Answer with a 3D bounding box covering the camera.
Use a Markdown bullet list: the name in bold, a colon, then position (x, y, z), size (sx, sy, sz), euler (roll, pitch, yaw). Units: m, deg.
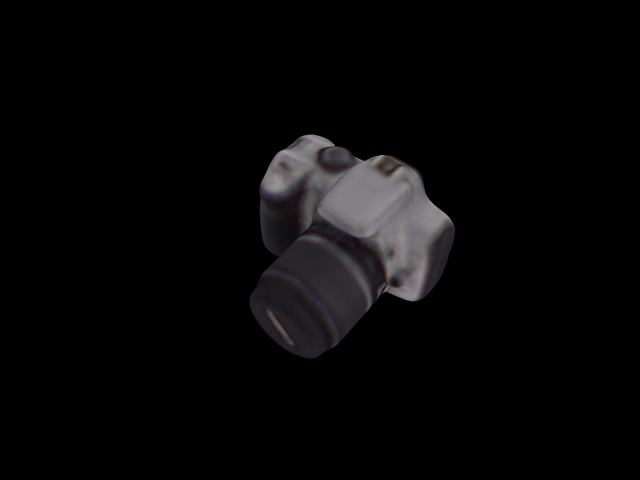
- **camera**: position (0.004, 0.001, 0.400), size (0.142, 0.101, 0.137), euler (32, 58, 23)
